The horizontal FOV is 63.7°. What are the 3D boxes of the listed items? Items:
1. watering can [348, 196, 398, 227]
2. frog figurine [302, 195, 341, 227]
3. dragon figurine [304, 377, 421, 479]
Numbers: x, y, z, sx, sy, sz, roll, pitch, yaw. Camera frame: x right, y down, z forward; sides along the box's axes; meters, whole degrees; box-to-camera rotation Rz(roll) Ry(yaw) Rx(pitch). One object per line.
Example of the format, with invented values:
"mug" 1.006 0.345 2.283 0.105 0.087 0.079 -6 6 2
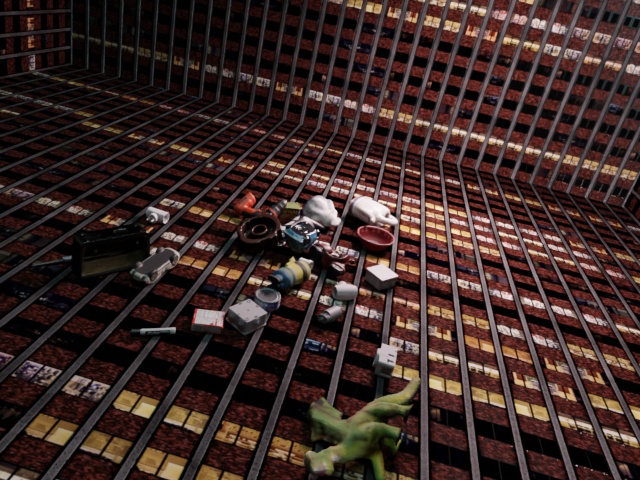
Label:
"watering can" 0.222 -0.121 2.303 0.226 0.103 0.348 27 12 24
"frog figurine" 0.007 -0.112 2.219 0.138 0.120 0.162 -36 56 -16
"dragon figurine" 0.088 0.429 1.239 0.243 0.120 0.416 14 25 19
